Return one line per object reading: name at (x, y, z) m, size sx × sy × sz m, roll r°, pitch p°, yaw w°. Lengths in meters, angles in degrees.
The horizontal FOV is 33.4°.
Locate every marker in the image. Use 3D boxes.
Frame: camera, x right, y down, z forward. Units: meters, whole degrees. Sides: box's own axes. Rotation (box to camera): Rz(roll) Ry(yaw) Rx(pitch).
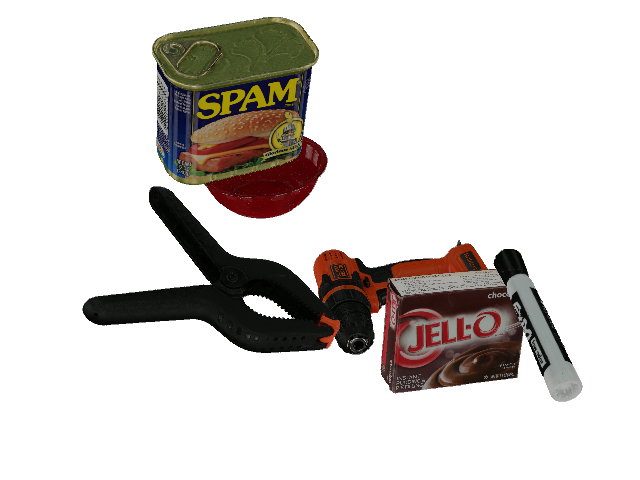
marker at (0.131, 0.047, 0.653) m, size 0.020 × 0.020 × 0.121 m, roll 0°, pitch 40°, yaw -12°

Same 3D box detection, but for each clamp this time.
clamp at (-0.088, 0.048, 0.911) m, size 0.210 × 0.036 × 0.164 m, roll 27°, pitch 45°, yaw 3°

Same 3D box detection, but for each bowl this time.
bowl at (-0.072, -0.074, 1.312) m, size 0.162 × 0.055 × 0.162 m, roll -2°, pitch 34°, yaw 1°

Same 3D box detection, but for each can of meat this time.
can of meat at (-0.057, -0.089, 0.692) m, size 0.102 × 0.084 × 0.057 m, roll -14°, pitch 49°, yaw -22°

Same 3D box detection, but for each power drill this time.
power drill at (0.091, 0.059, 1.163) m, size 0.187 × 0.057 × 0.184 m, roll -4°, pitch 28°, yaw -7°

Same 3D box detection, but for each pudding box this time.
pudding box at (0.108, 0.071, 0.864) m, size 0.113 × 0.090 × 0.039 m, roll -6°, pitch 29°, yaw -16°
